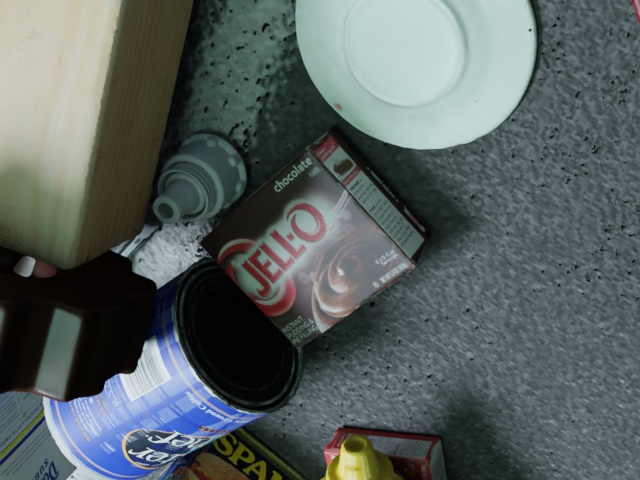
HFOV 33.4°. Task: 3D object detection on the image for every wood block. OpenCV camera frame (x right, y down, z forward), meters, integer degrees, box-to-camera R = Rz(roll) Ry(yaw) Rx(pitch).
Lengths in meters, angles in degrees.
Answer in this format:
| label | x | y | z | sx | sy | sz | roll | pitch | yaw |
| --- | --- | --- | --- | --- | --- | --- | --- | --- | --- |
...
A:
| label | x | y | z | sx | sy | sz | roll | pitch | yaw |
| --- | --- | --- | --- | --- | --- | --- | --- | --- | --- |
| wood block | -0.128 | -0.102 | 0.556 | 0.090 | 0.090 | 0.206 | 19 | 108 | 12 |

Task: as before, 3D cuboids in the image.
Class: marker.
| label | x | y | z | sx | sy | sz | roll | pitch | yaw |
| --- | --- | --- | --- | --- | --- | --- | --- | --- | --- |
| marker | -0.143 | 0.016 | 0.714 | 0.020 | 0.020 | 0.121 | 44 | 128 | -4 |

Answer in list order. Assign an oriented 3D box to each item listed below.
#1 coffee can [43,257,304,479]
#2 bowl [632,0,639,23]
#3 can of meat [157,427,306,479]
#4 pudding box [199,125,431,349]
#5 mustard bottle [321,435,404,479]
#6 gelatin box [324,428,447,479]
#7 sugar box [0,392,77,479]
| label | x | y | z | sx | sy | sz | roll | pitch | yaw |
| --- | --- | --- | --- | --- | --- | --- | --- | --- | --- |
| coffee can | -0.095 | 0.085 | 0.680 | 0.141 | 0.102 | 0.103 | -32 | 102 | 36 |
| bowl | 0.212 | -0.124 | 0.436 | 0.162 | 0.055 | 0.162 | 12 | 123 | 19 |
| can of meat | -0.066 | 0.184 | 0.737 | 0.102 | 0.083 | 0.058 | 40 | 128 | -1 |
| pudding box | -0.004 | 0.001 | 0.625 | 0.090 | 0.039 | 0.114 | 47 | 127 | -6 |
| mustard bottle | 0.032 | 0.201 | 0.677 | 0.096 | 0.058 | 0.191 | 7 | 124 | 21 |
| gelatin box | 0.047 | 0.170 | 0.708 | 0.073 | 0.030 | 0.089 | 2 | 119 | 25 |
| sugar box | -0.219 | 0.108 | 0.715 | 0.048 | 0.093 | 0.176 | 9 | 122 | 21 |
